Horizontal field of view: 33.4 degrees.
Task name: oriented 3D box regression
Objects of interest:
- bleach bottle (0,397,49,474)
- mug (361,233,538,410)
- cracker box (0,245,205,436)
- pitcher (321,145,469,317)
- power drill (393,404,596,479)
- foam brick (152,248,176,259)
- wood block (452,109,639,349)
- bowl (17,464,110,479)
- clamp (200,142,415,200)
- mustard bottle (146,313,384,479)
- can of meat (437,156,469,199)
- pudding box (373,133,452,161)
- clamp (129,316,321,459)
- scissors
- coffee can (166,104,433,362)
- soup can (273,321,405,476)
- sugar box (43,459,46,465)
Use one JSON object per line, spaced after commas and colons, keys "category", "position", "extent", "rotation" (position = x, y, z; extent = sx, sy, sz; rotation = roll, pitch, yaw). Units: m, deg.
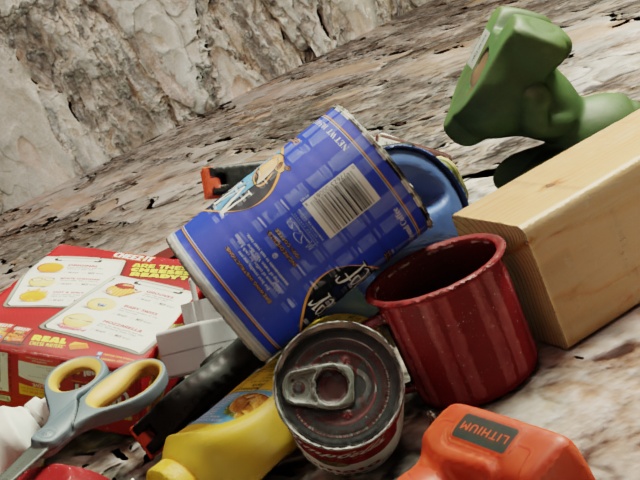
{"category": "bleach bottle", "position": [-0.279, 0.193, 0.727], "extent": [0.250, 0.068, 0.103], "rotation": [-38, 19, -24]}
{"category": "mug", "position": [0.075, 0.058, 0.667], "extent": [0.117, 0.081, 0.093], "rotation": [-26, 14, -7]}
{"category": "cracker box", "position": [-0.195, 0.080, 0.931], "extent": [0.164, 0.072, 0.213], "rotation": [7, 22, 10]}
{"category": "pitcher", "position": [-0.006, 0.001, 0.889], "extent": [0.144, 0.149, 0.243], "rotation": [-38, 16, -32]}
{"category": "power drill", "position": [0.032, 0.149, 0.461], "extent": [0.187, 0.057, 0.185], "rotation": [-30, 15, -21]}
{"category": "foam brick", "position": [-0.128, 0.043, 1.055], "extent": [0.053, 0.078, 0.051], "rotation": [-26, 15, -1]}
{"category": "wood block", "position": [0.207, -0.021, 0.722], "extent": [0.205, 0.090, 0.091], "rotation": [-29, 16, -17]}
{"category": "bowl", "position": [-0.186, 0.190, 0.672], "extent": [0.162, 0.055, 0.162], "rotation": [-23, 15, 6]}
{"category": "clamp", "position": [-0.019, -0.065, 1.017], "extent": [0.165, 0.036, 0.209], "rotation": [-11, -1, 42]}
{"category": "mustard bottle", "position": [-0.042, 0.119, 0.681], "extent": [0.191, 0.058, 0.096], "rotation": [-35, 8, -36]}
{"category": "can of meat", "position": [0.078, -0.032, 1.035], "extent": [0.102, 0.057, 0.083], "rotation": [-8, 24, 49]}
{"category": "pudding box", "position": [0.073, -0.079, 1.145], "extent": [0.113, 0.039, 0.090], "rotation": [13, -15, -39]}
{"category": "clamp", "position": [-0.064, 0.093, 0.775], "extent": [0.171, 0.039, 0.120], "rotation": [-40, -16, -14]}
{"category": "scissors", "position": [-0.191, 0.127, 0.721], "extent": [0.096, 0.016, 0.201], "rotation": [14, 30, 38]}
{"category": "coffee can", "position": [-0.013, -0.005, 0.689], "extent": [0.140, 0.102, 0.103], "rotation": [-39, 15, -2]}
{"category": "soup can", "position": [0.013, 0.091, 0.590], "extent": [0.068, 0.068, 0.102], "rotation": [-26, -20, -5]}
{"category": "sugar box", "position": [-0.275, 0.174, 0.888], "extent": [0.093, 0.048, 0.176], "rotation": [-23, 16, -6]}
